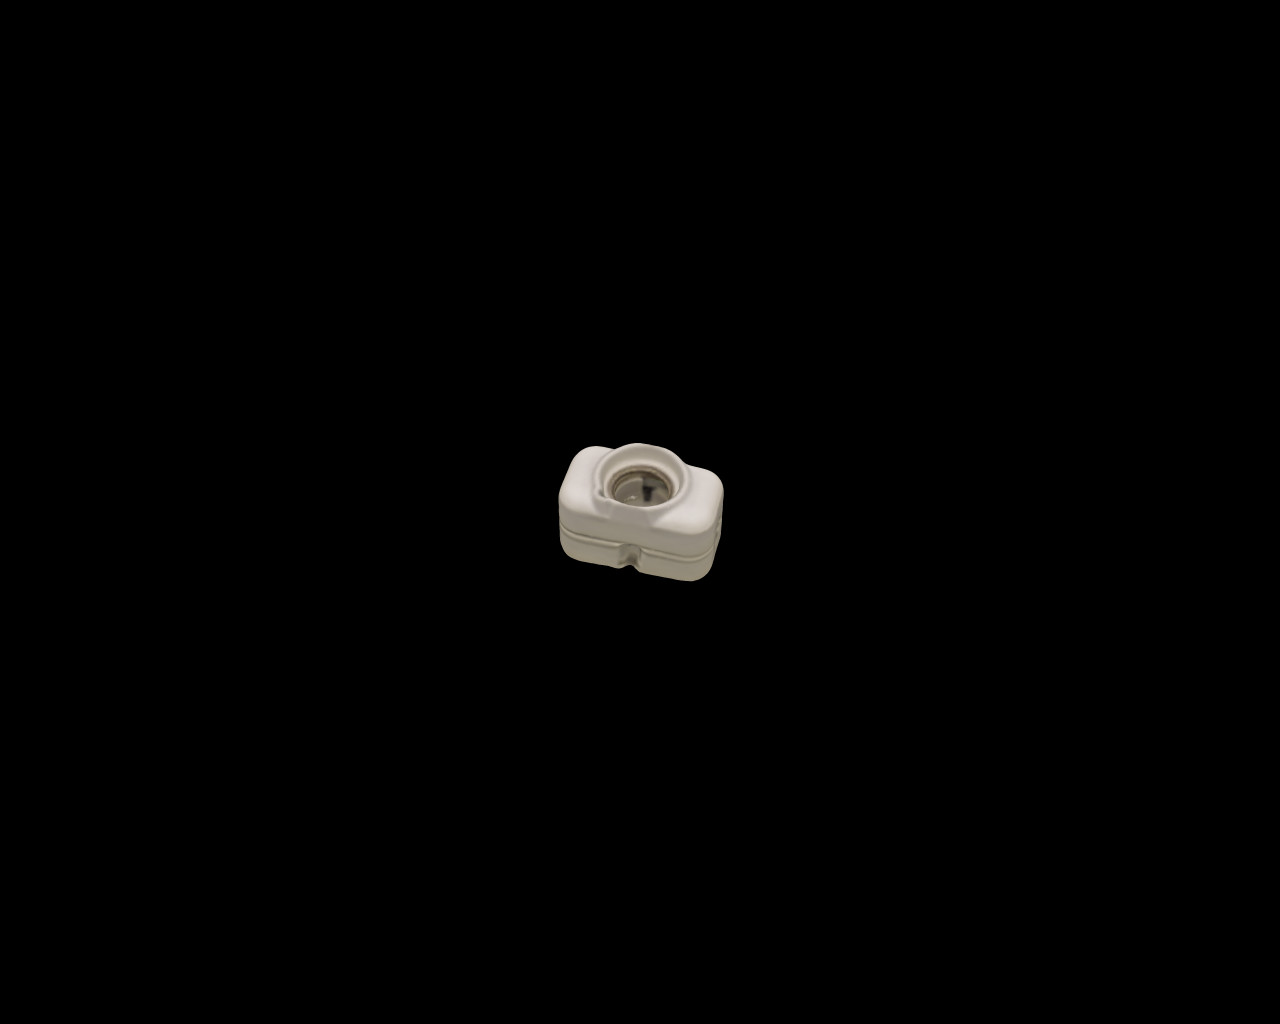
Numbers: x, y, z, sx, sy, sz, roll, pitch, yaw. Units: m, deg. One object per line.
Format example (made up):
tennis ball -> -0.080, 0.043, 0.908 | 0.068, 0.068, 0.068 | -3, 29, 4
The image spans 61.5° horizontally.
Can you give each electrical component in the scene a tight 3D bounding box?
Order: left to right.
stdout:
electrical component -> 0.001, -0.003, 0.650 | 0.095, 0.054, 0.059 | 12, -39, 10
